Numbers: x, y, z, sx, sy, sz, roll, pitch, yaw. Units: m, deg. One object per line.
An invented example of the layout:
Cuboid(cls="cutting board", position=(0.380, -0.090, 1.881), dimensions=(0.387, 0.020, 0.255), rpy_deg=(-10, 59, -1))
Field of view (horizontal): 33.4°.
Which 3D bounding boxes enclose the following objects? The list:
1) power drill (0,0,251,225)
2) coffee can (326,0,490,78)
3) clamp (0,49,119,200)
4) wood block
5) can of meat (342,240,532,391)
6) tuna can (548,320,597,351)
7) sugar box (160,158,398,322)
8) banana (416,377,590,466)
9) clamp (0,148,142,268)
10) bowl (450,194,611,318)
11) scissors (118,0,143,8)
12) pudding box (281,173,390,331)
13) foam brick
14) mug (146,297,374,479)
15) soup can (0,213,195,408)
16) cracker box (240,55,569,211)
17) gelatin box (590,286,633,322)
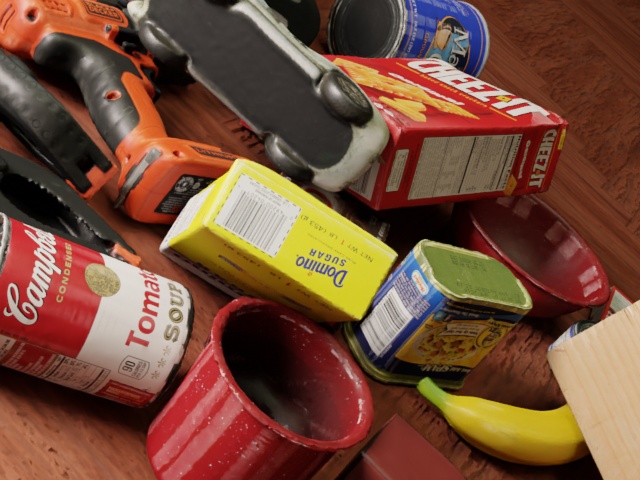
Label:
Cuboid(cls="power drill", position=(-0.113, -0.092, 0.734), dimensions=(0.184, 0.057, 0.188), rpy_deg=(2, 44, -51))
Cuboid(cls="coffee can", position=(0.091, -0.205, 1.082), dimensions=(0.140, 0.103, 0.103), rpy_deg=(4, 44, -46))
Cuboid(cls="clamp", position=(-0.192, -0.093, 0.636), dimensions=(0.171, 0.039, 0.120), rpy_deg=(49, -8, -12))
Cuboid(cls="wood block", position=(0.248, 0.149, 0.715), dimensions=(0.090, 0.091, 0.206), rpy_deg=(5, 56, -49))
Cuboid(cls="can of meat", position=(0.080, 0.051, 0.719), dimensions=(0.101, 0.084, 0.057), rpy_deg=(12, 38, -39))
Cuboid(cls="tuna can", position=(0.228, 0.106, 0.863), dimensions=(0.086, 0.034, 0.086), rpy_deg=(28, 30, -19))
Cuboid(cls="sugar box", position=(-0.032, 0.008, 0.591), dimensions=(0.093, 0.048, 0.176), rpy_deg=(33, -15, -10))
Cuboid(cls="banana", position=(0.154, 0.126, 0.743), dimensions=(0.197, 0.037, 0.070), rpy_deg=(12, 43, -41))
Cuboid(cls="clamp", position=(-0.192, -0.030, 0.562), dimensions=(0.210, 0.036, 0.164), rpy_deg=(36, 19, -8))
Cuboid(cls="bowl", position=(0.165, 0.013, 0.902), dimensions=(0.162, 0.055, 0.162), rpy_deg=(28, 30, -18))
Cuboid(cls="scissors", position=(-0.159, -0.191, 0.864), dimensions=(0.201, 0.016, 0.096), rpy_deg=(24, 32, -24))
Cuboid(cls="pudding box", position=(-0.005, 0.001, 0.740), dimensions=(0.090, 0.039, 0.113), rpy_deg=(34, 28, -6))
Cuboid(cls="foam brick", position=(0.027, 0.137, 0.540), dimensions=(0.051, 0.078, 0.052), rpy_deg=(42, 29, 10))
Cuboid(cls="mug", position=(-0.037, 0.082, 0.540), dimensions=(0.093, 0.082, 0.117), rpy_deg=(16, 36, -35))
Cuboid(cls="soup can", position=(-0.122, 0.037, 0.524), dimensions=(0.102, 0.069, 0.068), rpy_deg=(24, 32, -27))
Cuboid(cls="cracker box", position=(0.070, -0.094, 0.858), dimensions=(0.213, 0.072, 0.164), rpy_deg=(-8, 32, -43))
Cuboid(cls="gelatin box", position=(0.272, 0.088, 0.945), dimensions=(0.073, 0.030, 0.089), rpy_deg=(42, 28, 4))
